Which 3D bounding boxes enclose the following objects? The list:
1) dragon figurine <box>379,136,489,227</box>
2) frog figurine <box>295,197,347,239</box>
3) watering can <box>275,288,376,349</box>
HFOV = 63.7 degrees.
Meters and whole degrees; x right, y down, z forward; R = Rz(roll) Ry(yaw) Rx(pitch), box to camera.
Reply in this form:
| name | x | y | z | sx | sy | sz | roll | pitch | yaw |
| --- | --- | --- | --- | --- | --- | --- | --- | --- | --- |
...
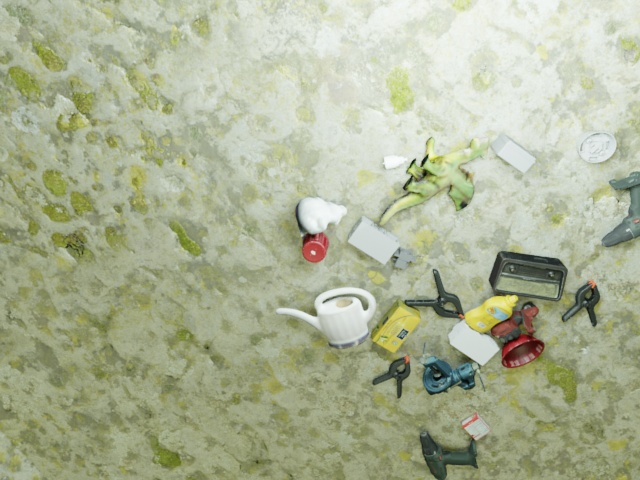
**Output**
| name | x | y | z | sx | sy | sz | roll | pitch | yaw |
| --- | --- | --- | --- | --- | --- | --- | --- | --- | --- |
| dragon figurine | 0.383 | -0.168 | 1.630 | 0.241 | 0.124 | 0.404 | 27 | 111 | -15 |
| frog figurine | 0.005 | -0.084 | 1.664 | 0.159 | 0.141 | 0.120 | -13 | 126 | 10 |
| watering can | 0.035 | 0.281 | 1.810 | 0.347 | 0.106 | 0.221 | -15 | 110 | 9 |
